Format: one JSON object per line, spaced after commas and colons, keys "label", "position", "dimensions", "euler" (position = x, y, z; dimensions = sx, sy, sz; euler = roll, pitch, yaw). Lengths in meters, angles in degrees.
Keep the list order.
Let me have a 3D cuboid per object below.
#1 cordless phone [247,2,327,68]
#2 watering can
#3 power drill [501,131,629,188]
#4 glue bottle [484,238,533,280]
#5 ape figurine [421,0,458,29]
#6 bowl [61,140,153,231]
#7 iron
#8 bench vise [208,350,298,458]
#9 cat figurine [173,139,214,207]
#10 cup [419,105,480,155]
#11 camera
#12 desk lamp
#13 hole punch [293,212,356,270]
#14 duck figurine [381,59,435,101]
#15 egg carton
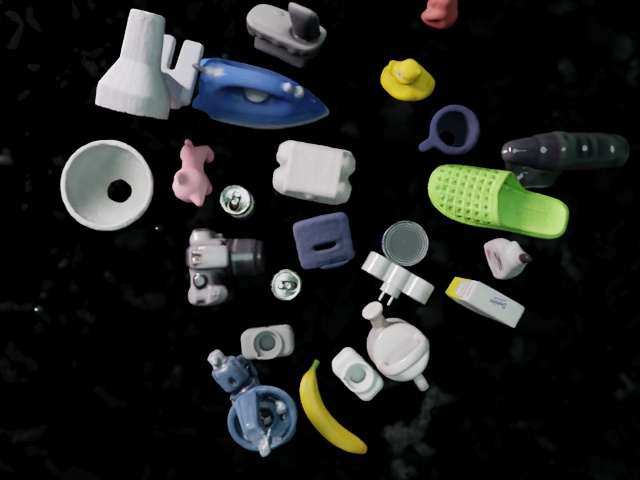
{"label": "cordless phone", "position": [-0.062, -0.399, 1.036], "dimensions": [0.147, 0.185, 0.094], "euler": [20, 87, 0]}
{"label": "watering can", "position": [0.135, 0.191, 1.006], "dimensions": [0.173, 0.194, 0.101], "euler": [34, 87, 1]}
{"label": "power drill", "position": [0.408, -0.143, 1.022], "dimensions": [0.229, 0.208, 0.076], "euler": [-5, 87, -1]}
{"label": "glue bottle", "position": [0.344, 0.033, 1.029], "dimensions": [0.037, 0.173, 0.078], "euler": [-22, 87, -2]}
{"label": "ape figurine", "position": [0.233, -0.449, 1.092], "dimensions": [0.078, 0.092, 0.076], "euler": [-32, 88, -2]}
{"label": "bowl", "position": [-0.386, -0.098, 1.069], "dimensions": [0.167, 0.074, 0.167], "euler": [0, 87, -1]}
{"label": "iron", "position": [-0.108, -0.276, 1.051], "dimensions": [0.258, 0.141, 0.119], "euler": [10, 87, -1]}
{"label": "bench vise", "position": [-0.130, 0.291, 0.983], "dimensions": [0.207, 0.219, 0.121], "euler": [33, 87, 1]}
{"label": "cat figurine", "position": [-0.237, -0.122, 1.052], "dimensions": [0.067, 0.117, 0.128], "euler": [-1, 87, -1]}
{"label": "cup", "position": [0.233, -0.191, 1.077], "dimensions": [0.118, 0.095, 0.092], "euler": [-30, 88, -2]}
{"label": "camera", "position": [-0.171, 0.049, 1.053], "dimensions": [0.137, 0.100, 0.143], "euler": [-2, 87, -1]}
{"label": "desk lamp", "position": [-0.298, -0.299, 1.012], "dimensions": [0.118, 0.213, 0.203], "euler": [14, 87, 0]}
{"label": "hole punch", "position": [0.010, 0.004, 1.065], "dimensions": [0.108, 0.091, 0.101], "euler": [-13, 87, -2]}
{"label": "duck figurine", "position": [0.171, -0.311, 1.087], "dimensions": [0.104, 0.086, 0.077], "euler": [19, 87, 0]}
{"label": "egg carton", "position": [-0.011, -0.126, 1.081], "dimensions": [0.150, 0.069, 0.107], "euler": [9, 87, -1]}
